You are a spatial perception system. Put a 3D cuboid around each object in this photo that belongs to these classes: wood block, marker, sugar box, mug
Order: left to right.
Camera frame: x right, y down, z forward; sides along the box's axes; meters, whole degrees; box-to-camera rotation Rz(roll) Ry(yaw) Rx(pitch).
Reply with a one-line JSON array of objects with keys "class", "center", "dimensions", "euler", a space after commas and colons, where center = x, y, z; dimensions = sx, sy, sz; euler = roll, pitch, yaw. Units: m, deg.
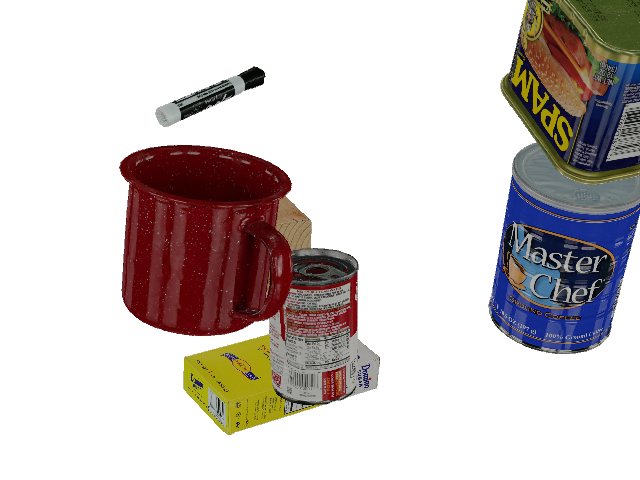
[{"class": "marker", "center": [-0.099, -0.135, 0.987], "dimensions": [0.120, 0.020, 0.020], "euler": [-30, 18, -34]}, {"class": "mug", "center": [-0.058, 0.004, 0.585], "dimensions": [0.117, 0.081, 0.093], "euler": [26, 28, 36]}, {"class": "wood block", "center": [-0.093, -0.020, 1.362], "dimensions": [0.090, 0.090, 0.206], "euler": [-8, 27, -22]}, {"class": "sugar box", "center": [-0.038, 0.131, 1.065], "dimensions": [0.175, 0.048, 0.093], "euler": [-15, 32, -31]}]

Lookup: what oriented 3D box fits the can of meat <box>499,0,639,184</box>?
[{"class": "can of meat", "center": [0.146, -0.096, 0.578], "dimensions": [0.057, 0.084, 0.102], "euler": [-11, 48, -15]}]

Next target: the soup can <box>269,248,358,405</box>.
[{"class": "soup can", "center": [-0.005, 0.065, 0.809], "dimensions": [0.068, 0.102, 0.068], "euler": [-1, 20, 0]}]

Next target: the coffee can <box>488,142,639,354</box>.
[{"class": "coffee can", "center": [0.195, 0.004, 0.852], "dimensions": [0.103, 0.140, 0.103], "euler": [2, 34, -2]}]
